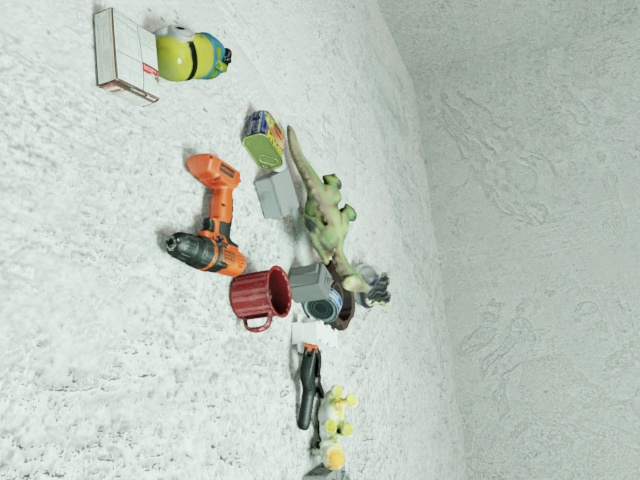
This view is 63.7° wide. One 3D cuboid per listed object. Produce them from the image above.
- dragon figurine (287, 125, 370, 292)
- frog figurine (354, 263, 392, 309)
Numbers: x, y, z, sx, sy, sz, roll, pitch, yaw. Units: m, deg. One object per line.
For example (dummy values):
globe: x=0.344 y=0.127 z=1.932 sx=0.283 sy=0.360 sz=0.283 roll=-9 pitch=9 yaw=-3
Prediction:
dragon figurine: x=0.004 y=-0.058 z=1.157 sx=0.406 sy=0.121 sz=0.246 roll=60 pitch=11 yaw=-13
frog figurine: x=0.139 y=0.125 z=1.528 sx=0.135 sy=0.123 sz=0.161 roll=57 pitch=-7 yaw=-28
